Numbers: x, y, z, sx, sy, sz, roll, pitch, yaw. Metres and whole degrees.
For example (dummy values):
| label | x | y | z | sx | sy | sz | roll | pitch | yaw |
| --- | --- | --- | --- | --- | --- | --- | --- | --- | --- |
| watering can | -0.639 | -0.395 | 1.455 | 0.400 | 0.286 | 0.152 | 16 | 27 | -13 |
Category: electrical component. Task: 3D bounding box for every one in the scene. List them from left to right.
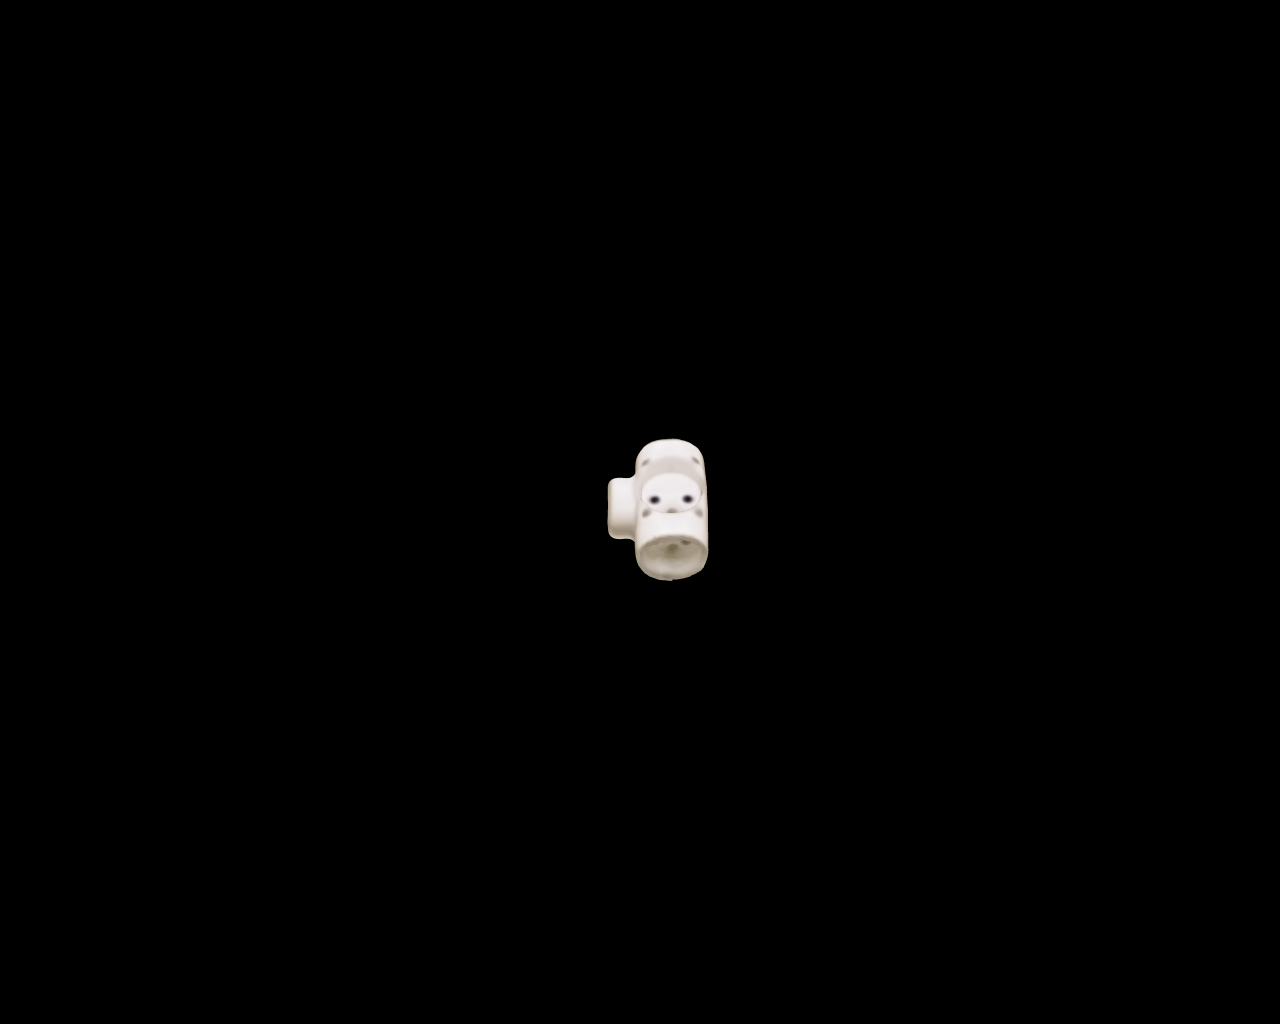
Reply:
| label | x | y | z | sx | sy | sz | roll | pitch | yaw |
| --- | --- | --- | --- | --- | --- | --- | --- | --- | --- |
| electrical component | 0.001 | -0.003 | 0.650 | 0.079 | 0.077 | 0.044 | 0 | -39 | 0 |
